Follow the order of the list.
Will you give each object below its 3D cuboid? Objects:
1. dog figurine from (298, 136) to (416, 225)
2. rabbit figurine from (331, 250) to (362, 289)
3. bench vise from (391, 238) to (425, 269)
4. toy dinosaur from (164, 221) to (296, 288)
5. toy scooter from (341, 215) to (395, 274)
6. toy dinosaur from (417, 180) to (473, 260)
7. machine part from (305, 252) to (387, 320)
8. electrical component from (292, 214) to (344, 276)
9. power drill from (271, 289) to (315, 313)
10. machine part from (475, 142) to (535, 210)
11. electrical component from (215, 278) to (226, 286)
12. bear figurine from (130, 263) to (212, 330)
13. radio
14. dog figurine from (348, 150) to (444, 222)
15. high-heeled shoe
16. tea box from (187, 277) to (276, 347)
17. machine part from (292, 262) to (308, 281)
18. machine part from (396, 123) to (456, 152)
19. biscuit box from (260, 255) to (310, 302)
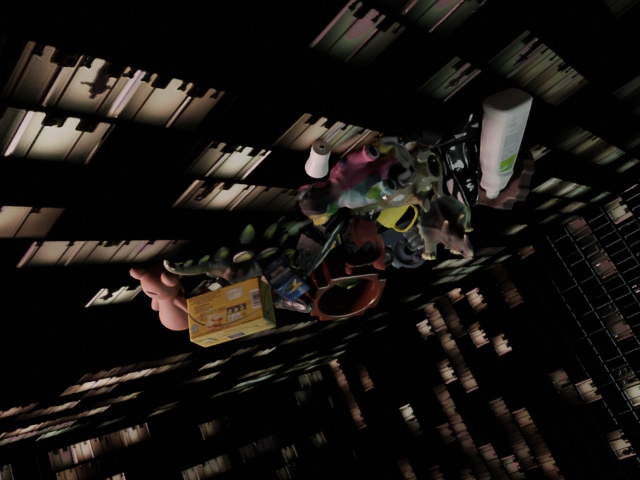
[{"bbox_3d":[0.060,-0.109,1.064,0.219,0.108,0.191,-25,-175,39],"label":"dog figurine"},{"bbox_3d":[0.030,0.098,1.573,0.170,0.121,0.159,-14,166,17],"label":"rabbit figurine"},{"bbox_3d":[0.311,0.007,1.664,0.224,0.129,0.240,-26,169,8],"label":"bench vise"},{"bbox_3d":[-0.175,0.045,1.202,0.471,0.105,0.198,-16,153,-52],"label":"toy dinosaur"},{"bbox_3d":[0.105,0.011,1.344,0.135,0.183,0.075,-31,-159,-16],"label":"toy scooter"},{"bbox_3d":[0.332,-0.084,1.391,0.131,0.405,0.191,3,127,15],"label":"toy dinosaur"},{"bbox_3d":[0.066,0.125,1.462,0.201,0.087,0.200,-5,140,-15],"label":"machine part"},{"bbox_3d":[-0.002,-0.004,1.200,0.115,0.058,0.134,-51,169,-47],"label":"electrical component"},{"bbox_3d":[-0.150,0.167,1.392,0.207,0.232,0.085,-29,119,-20],"label":"power drill"},{"bbox_3d":[0.418,-0.157,1.277,0.056,0.179,0.179,-1,150,-45],"label":"machine part"},{"bbox_3d":[-0.221,0.088,1.306,0.021,0.094,0.063,-47,-170,42],"label":"electrical component"},{"bbox_3d":[-0.327,0.105,1.187,0.120,0.132,0.195,4,133,16],"label":"bear figurine"},{"bbox_3d":[0.175,-0.033,1.464,0.230,0.073,0.131,-26,160,-2],"label":"radio"},{"bbox_3d":[0.165,-0.125,1.207,0.191,0.121,0.172,-9,-157,44],"label":"dog figurine"},{"bbox_3d":[0.320,-0.169,1.167,0.086,0.145,0.248,-24,163,-6],"label":"high-heeled shoe"},{"bbox_3d":[-0.186,0.152,1.124,0.170,0.098,0.068,-17,153,13],"label":"tea box"},{"bbox_3d":[-0.070,0.103,1.511,0.079,0.079,0.243,-20,160,-13],"label":"machine part"},{"bbox_3d":[0.212,-0.206,1.081,0.084,0.039,0.139,-9,174,42],"label":"machine part"},{"bbox_3d":[-0.076,0.094,1.249,0.063,0.059,0.202,-38,165,-2],"label":"biscuit box"}]
